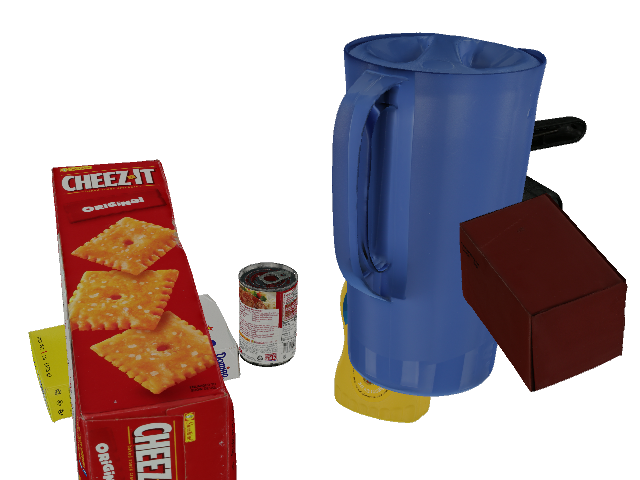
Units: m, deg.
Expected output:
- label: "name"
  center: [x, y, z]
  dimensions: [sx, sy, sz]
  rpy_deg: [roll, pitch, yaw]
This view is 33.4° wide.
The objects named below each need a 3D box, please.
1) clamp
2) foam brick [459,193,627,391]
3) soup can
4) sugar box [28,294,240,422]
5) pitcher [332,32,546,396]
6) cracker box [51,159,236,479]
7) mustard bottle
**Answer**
- label: "clamp"
  center: [0.136, -0.084, 0.969]
  dimensions: [0.210, 0.036, 0.164]
  rpy_deg: [14, 35, 22]
- label: "foam brick"
  center: [0.108, 0.024, 0.524]
  dimensions: [0.051, 0.053, 0.078]
  rpy_deg: [-18, 41, -10]
- label: "soup can"
  center: [-0.060, 0.085, 1.226]
  dimensions: [0.068, 0.102, 0.068]
  rpy_deg: [2, 25, -1]
- label: "sugar box"
  center: [-0.171, 0.104, 0.982]
  dimensions: [0.176, 0.048, 0.093]
  rpy_deg: [-14, 35, -17]
- label: "pitcher"
  center: [0.071, -0.016, 0.738]
  dimensions: [0.149, 0.243, 0.145]
  rpy_deg: [-1, 21, -8]
- label: "cracker box"
  center: [-0.096, 0.078, 0.568]
  dimensions: [0.072, 0.164, 0.214]
  rpy_deg: [-6, 34, -13]
- label: "mustard bottle"
  center: [0.065, 0.078, 1.048]
  dimensions: [0.096, 0.192, 0.058]
  rpy_deg: [12, 17, 30]
